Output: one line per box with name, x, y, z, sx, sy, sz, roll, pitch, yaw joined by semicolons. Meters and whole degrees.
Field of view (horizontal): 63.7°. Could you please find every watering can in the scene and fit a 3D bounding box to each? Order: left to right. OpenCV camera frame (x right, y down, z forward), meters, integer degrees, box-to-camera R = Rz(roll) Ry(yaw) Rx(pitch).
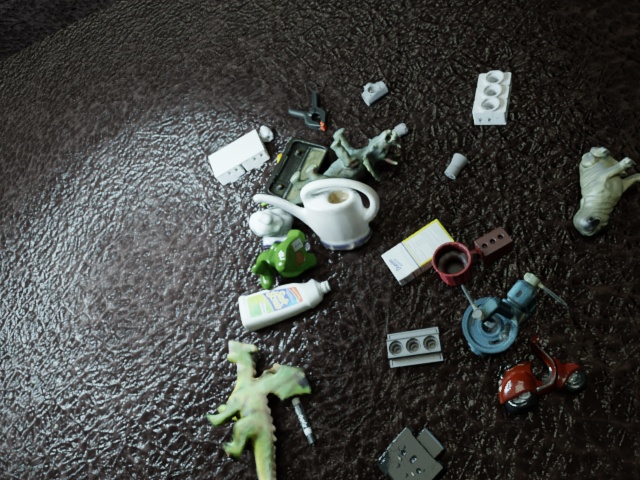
watering can;0.004;-0.071;1.416;0.347;0.219;0.106;-5;40;23

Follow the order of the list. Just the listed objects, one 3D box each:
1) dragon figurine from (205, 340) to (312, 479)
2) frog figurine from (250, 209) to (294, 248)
dragon figurine;-0.128;0.405;1.243;0.244;0.120;0.416;-42;54;-8
frog figurine;-0.148;-0.055;1.502;0.137;0.156;0.125;7;63;27
